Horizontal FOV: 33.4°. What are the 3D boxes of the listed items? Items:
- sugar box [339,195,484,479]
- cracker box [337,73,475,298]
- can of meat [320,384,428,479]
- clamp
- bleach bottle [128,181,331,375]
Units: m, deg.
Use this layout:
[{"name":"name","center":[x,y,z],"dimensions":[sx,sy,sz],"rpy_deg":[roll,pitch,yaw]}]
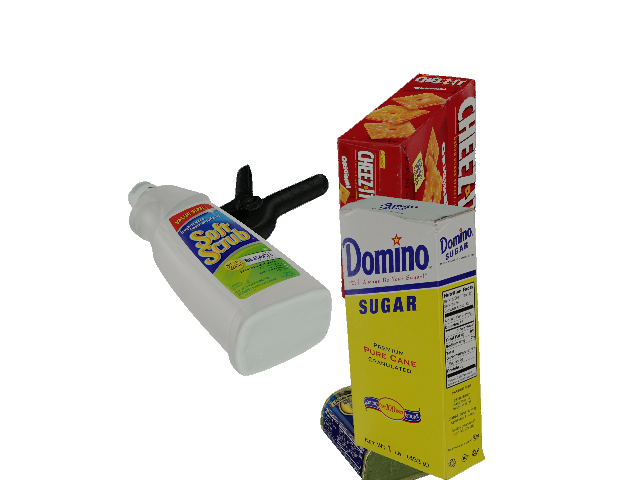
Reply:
[{"name":"sugar box","center":[0.061,0.062,0.718],"dimensions":[0.048,0.176,0.094],"rpy_deg":[-18,18,-38]},{"name":"cracker box","center":[0.091,-0.055,1.046],"dimensions":[0.072,0.164,0.213],"rpy_deg":[10,28,24]},{"name":"can of meat","center":[0.062,0.169,0.958],"dimensions":[0.101,0.057,0.084],"rpy_deg":[-11,33,-27]},{"name":"clamp","center":[-0.067,-0.034,1.211],"dimensions":[0.120,0.039,0.171],"rpy_deg":[-2,36,25]},{"name":"bleach bottle","center":[-0.103,0.016,0.948],"dimensions":[0.102,0.068,0.251],"rpy_deg":[-20,40,-34]}]
